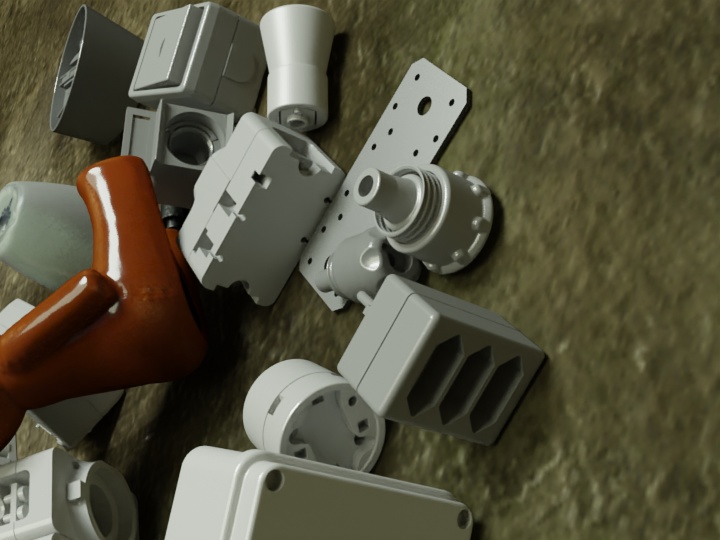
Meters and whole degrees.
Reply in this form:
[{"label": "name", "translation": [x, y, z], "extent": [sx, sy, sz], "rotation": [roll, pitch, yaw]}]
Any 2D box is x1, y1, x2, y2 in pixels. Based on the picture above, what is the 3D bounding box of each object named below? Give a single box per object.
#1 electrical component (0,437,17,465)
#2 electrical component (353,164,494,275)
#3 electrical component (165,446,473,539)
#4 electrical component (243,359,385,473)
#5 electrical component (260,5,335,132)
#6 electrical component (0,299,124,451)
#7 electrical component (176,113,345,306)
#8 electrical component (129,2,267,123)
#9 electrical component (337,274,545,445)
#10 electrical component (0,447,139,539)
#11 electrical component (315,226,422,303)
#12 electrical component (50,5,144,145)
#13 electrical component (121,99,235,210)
[{"label": "electrical component", "translation": [-0.316, 0.143, 0.833], "extent": [0.089, 0.062, 0.150], "rotation": [-46, 43, 28]}, {"label": "electrical component", "translation": [0.026, -0.028, 0.484], "extent": [0.048, 0.062, 0.048], "rotation": [-26, 55, 43]}, {"label": "electrical component", "translation": [-0.017, 0.117, 0.428], "extent": [0.057, 0.113, 0.078], "rotation": [-5, 70, 54]}, {"label": "electrical component", "translation": [-0.023, 0.072, 0.507], "extent": [0.047, 0.055, 0.055], "rotation": [24, 93, 57]}, {"label": "electrical component", "translation": [-0.036, -0.113, 0.620], "extent": [0.044, 0.044, 0.065], "rotation": [-21, 63, 45]}, {"label": "electrical component", "translation": [-0.203, 0.070, 0.712], "extent": [0.061, 0.096, 0.062], "rotation": [-49, 33, -19]}, {"label": "electrical component", "translation": [-0.059, -0.035, 0.603], "extent": [0.089, 0.050, 0.055], "rotation": [-59, 38, 14]}, {"label": "electrical component", "translation": [-0.111, -0.134, 0.705], "extent": [0.096, 0.061, 0.061], "rotation": [8, 80, 52]}, {"label": "electrical component", "translation": [0.025, 0.030, 0.456], "extent": [0.047, 0.066, 0.077], "rotation": [-61, 38, 11]}, {"label": "electrical component", "translation": [-0.162, 0.184, 0.588], "extent": [0.062, 0.089, 0.150], "rotation": [-19, 55, 13]}, {"label": "electrical component", "translation": [0.000, 0.000, 0.527], "extent": [0.061, 0.035, 0.035], "rotation": [-18, 60, 50]}, {"label": "electrical component", "translation": [-0.208, -0.148, 0.831], "extent": [0.099, 0.064, 0.099], "rotation": [-26, 55, 43]}, {"label": "electrical component", "translation": [-0.108, -0.068, 0.666], "extent": [0.064, 0.081, 0.042], "rotation": [132, 143, -61]}]
